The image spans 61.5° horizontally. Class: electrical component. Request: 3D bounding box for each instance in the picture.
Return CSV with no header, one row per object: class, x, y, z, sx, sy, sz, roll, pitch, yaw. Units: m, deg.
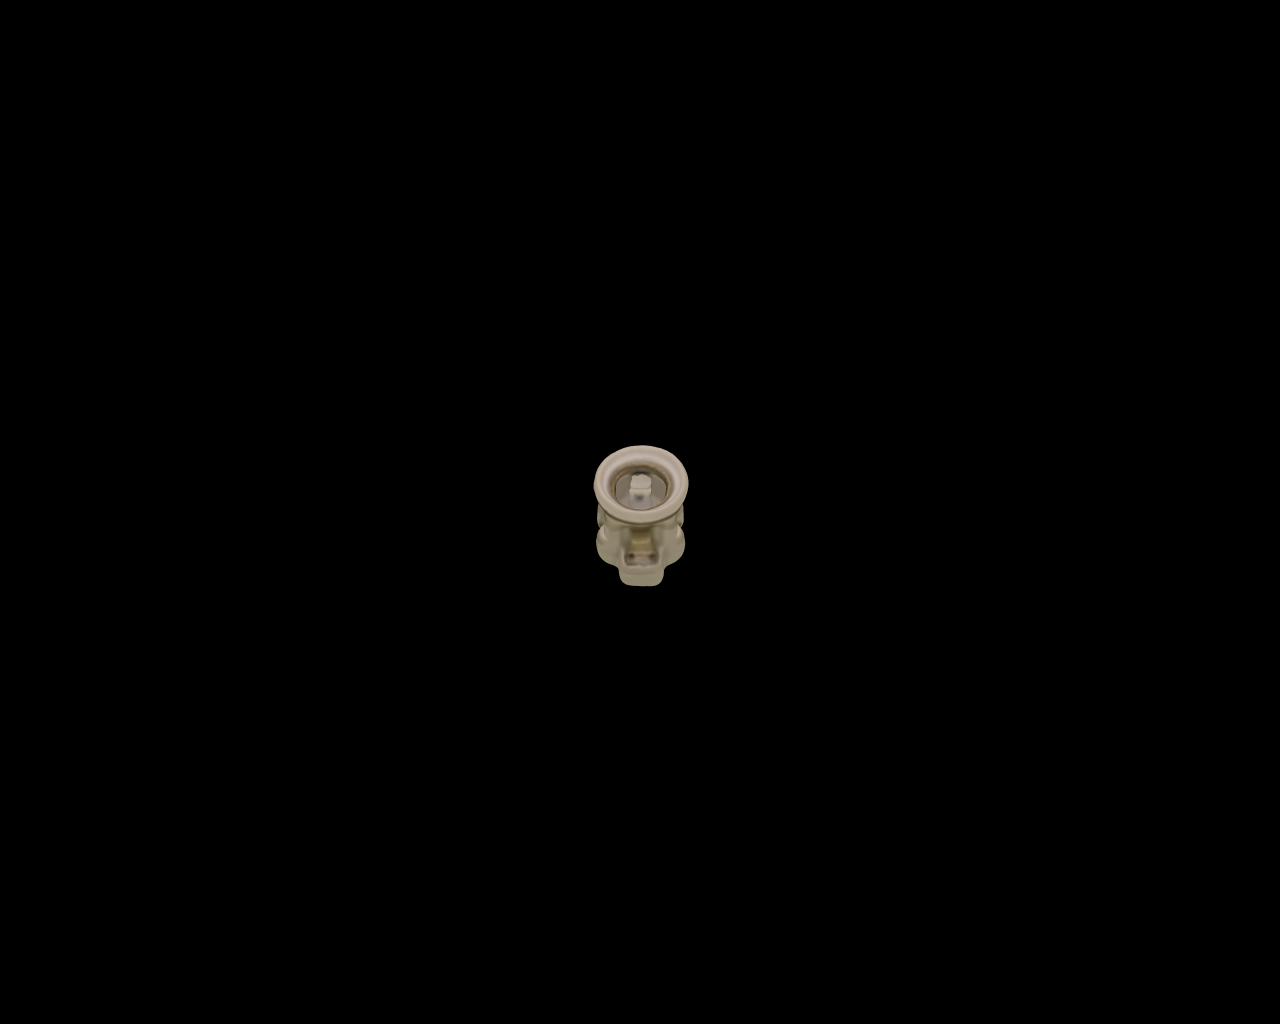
electrical component,0.001,-0.003,0.650,0.058,0.078,0.056,0,-39,0
